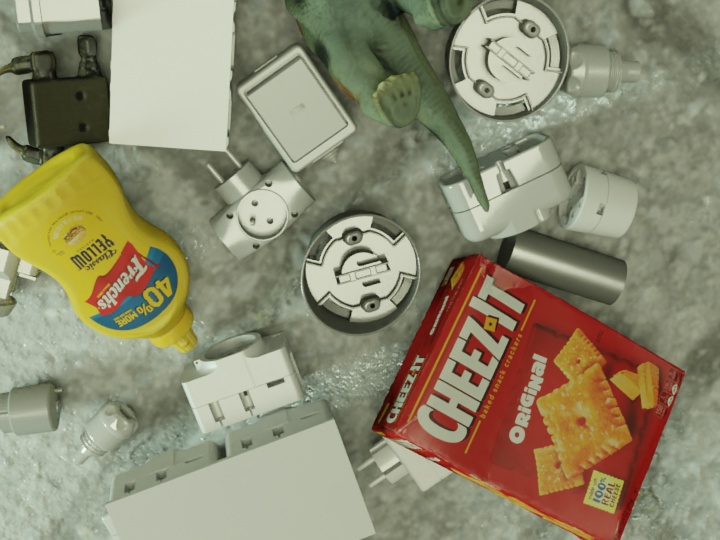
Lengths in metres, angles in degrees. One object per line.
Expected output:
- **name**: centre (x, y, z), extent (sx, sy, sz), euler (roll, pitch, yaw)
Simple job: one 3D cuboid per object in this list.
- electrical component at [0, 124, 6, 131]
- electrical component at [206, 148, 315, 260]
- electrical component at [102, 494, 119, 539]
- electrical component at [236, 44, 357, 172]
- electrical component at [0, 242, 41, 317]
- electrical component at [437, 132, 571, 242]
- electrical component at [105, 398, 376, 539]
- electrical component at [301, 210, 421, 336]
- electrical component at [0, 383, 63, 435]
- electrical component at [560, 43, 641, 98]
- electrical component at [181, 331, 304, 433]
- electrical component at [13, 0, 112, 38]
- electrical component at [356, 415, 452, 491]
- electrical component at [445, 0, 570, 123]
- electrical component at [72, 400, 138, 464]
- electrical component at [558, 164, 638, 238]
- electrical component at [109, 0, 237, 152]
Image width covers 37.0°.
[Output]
- **electrical component**: centre (-0.310, -0.098, 0.818), extent (0.079, 0.077, 0.043), euler (-16, 104, -2)
- **electrical component**: centre (-0.090, -0.061, 0.864), extent (0.077, 0.044, 0.079), euler (-39, 104, 5)
- **electrical component**: centre (-0.164, 0.214, 0.923), extent (0.083, 0.047, 0.075), euler (-27, 105, 1)
- **electrical component**: centre (-0.046, -0.122, 0.844), extent (0.062, 0.061, 0.096), euler (-35, 104, 4)
- **electrical component**: centre (-0.297, 0.003, 0.854), extent (0.078, 0.058, 0.057), euler (17, 99, -9)
- **electrical component**: centre (0.120, -0.064, 0.878), extent (0.095, 0.053, 0.059), euler (-25, 105, 1)
- **electrical component**: centre (-0.095, 0.187, 0.867), extent (0.186, 0.060, 0.105), euler (-20, 106, -4)
- **electrical component**: centre (0.000, 0.000, 0.877), extent (0.099, 0.064, 0.099), euler (-1, 104, -5)
- **electrical component**: centre (-0.285, 0.117, 0.891), extent (0.078, 0.040, 0.040), euler (-6, 104, -3)
- **electrical component**: centre (0.194, -0.160, 0.867), extent (0.062, 0.043, 0.043), euler (0, 104, -7)
- **electrical component**: centre (-0.099, 0.089, 0.896), extent (0.089, 0.050, 0.055), euler (-20, 105, 0)
- **electrical component**: centre (-0.216, -0.210, 0.781), extent (0.057, 0.113, 0.078), euler (-6, 104, -7)
- **electrical component**: centre (0.034, 0.158, 0.927), extent (0.077, 0.047, 0.065), euler (-35, 104, 3)
- **electrical component**: centre (0.114, -0.167, 0.847), extent (0.099, 0.064, 0.099), euler (-1, 104, -5)
- **electrical component**: centre (-0.218, 0.140, 0.907), extent (0.061, 0.035, 0.035), euler (-43, 104, 9)
- **electrical component**: centre (0.197, -0.055, 0.888), extent (0.047, 0.055, 0.055), euler (13, 102, -12)
- **electrical component**: centre (-0.141, -0.171, 0.823), extent (0.089, 0.061, 0.150), euler (3, 103, -6)
